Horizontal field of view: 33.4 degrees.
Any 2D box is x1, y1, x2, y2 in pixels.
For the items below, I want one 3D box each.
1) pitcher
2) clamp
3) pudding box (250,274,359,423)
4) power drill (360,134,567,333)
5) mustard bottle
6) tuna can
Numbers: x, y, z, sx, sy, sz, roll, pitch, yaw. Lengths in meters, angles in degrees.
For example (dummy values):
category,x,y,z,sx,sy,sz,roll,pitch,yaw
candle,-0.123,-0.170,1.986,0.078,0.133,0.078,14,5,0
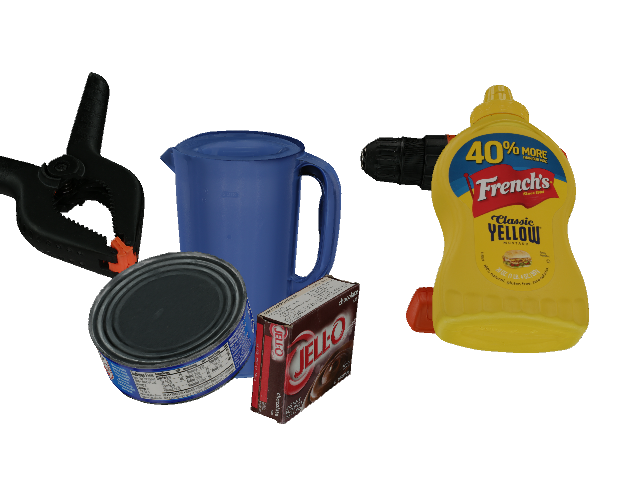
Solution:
category,x,y,z,sx,sy,sz,roll,pitch,yaw
pitcher,-0.073,0.014,1.095,0.144,0.243,0.149,-10,21,-29
clamp,-0.189,-0.050,0.811,0.164,0.036,0.210,-33,56,-27
pudding box,-0.012,0.088,0.893,0.039,0.090,0.113,17,25,25
power drill,0.124,-0.006,0.978,0.184,0.188,0.057,4,26,2
mustard bottle,0.123,-0.022,0.714,0.096,0.191,0.058,3,-29,-1
tuna can,-0.078,0.046,0.574,0.086,0.034,0.086,-7,41,6
